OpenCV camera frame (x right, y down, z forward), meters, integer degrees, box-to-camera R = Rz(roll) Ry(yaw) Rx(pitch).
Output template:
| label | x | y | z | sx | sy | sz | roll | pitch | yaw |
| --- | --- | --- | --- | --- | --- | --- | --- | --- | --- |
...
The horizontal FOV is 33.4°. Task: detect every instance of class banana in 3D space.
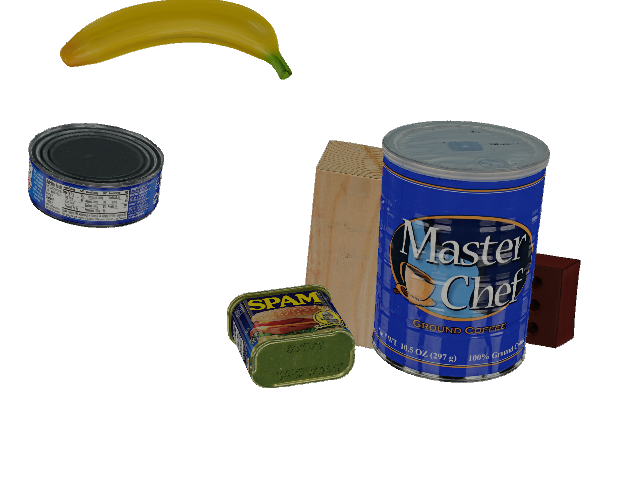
| label | x | y | z | sx | sy | sz | roll | pitch | yaw |
| --- | --- | --- | --- | --- | --- | --- | --- | --- | --- |
| banana | -0.122 | -0.178 | 0.920 | 0.197 | 0.069 | 0.037 | 2 | -33 | -2 |

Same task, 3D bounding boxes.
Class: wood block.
| label | x | y | z | sx | sy | sz | roll | pitch | yaw |
| --- | --- | --- | --- | --- | --- | --- | --- | --- | --- |
| wood block | 0.036 | 0.005 | 1.192 | 0.090 | 0.206 | 0.090 | 10 | 27 | 8 |

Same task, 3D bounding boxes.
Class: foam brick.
| label | x | y | z | sx | sy | sz | roll | pitch | yaw |
| --- | --- | --- | --- | --- | --- | --- | --- | --- | --- |
| foam brick | 0.208 | 0.055 | 0.998 | 0.053 | 0.078 | 0.051 | 9 | 15 | 30 |

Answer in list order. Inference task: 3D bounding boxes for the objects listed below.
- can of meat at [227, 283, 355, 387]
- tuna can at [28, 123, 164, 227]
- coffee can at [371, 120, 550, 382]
| label | x | y | z | sx | sy | sz | roll | pitch | yaw |
| --- | --- | --- | --- | --- | --- | --- | --- | --- | --- |
| can of meat | -0.027 | 0.088 | 0.974 | 0.102 | 0.057 | 0.084 | -7 | 28 | -16 |
| tuna can | -0.146 | -0.043 | 0.692 | 0.086 | 0.034 | 0.086 | 8 | 30 | -5 |
| coffee can | 0.087 | 0.005 | 0.683 | 0.103 | 0.140 | 0.103 | 2 | 23 | -1 |
